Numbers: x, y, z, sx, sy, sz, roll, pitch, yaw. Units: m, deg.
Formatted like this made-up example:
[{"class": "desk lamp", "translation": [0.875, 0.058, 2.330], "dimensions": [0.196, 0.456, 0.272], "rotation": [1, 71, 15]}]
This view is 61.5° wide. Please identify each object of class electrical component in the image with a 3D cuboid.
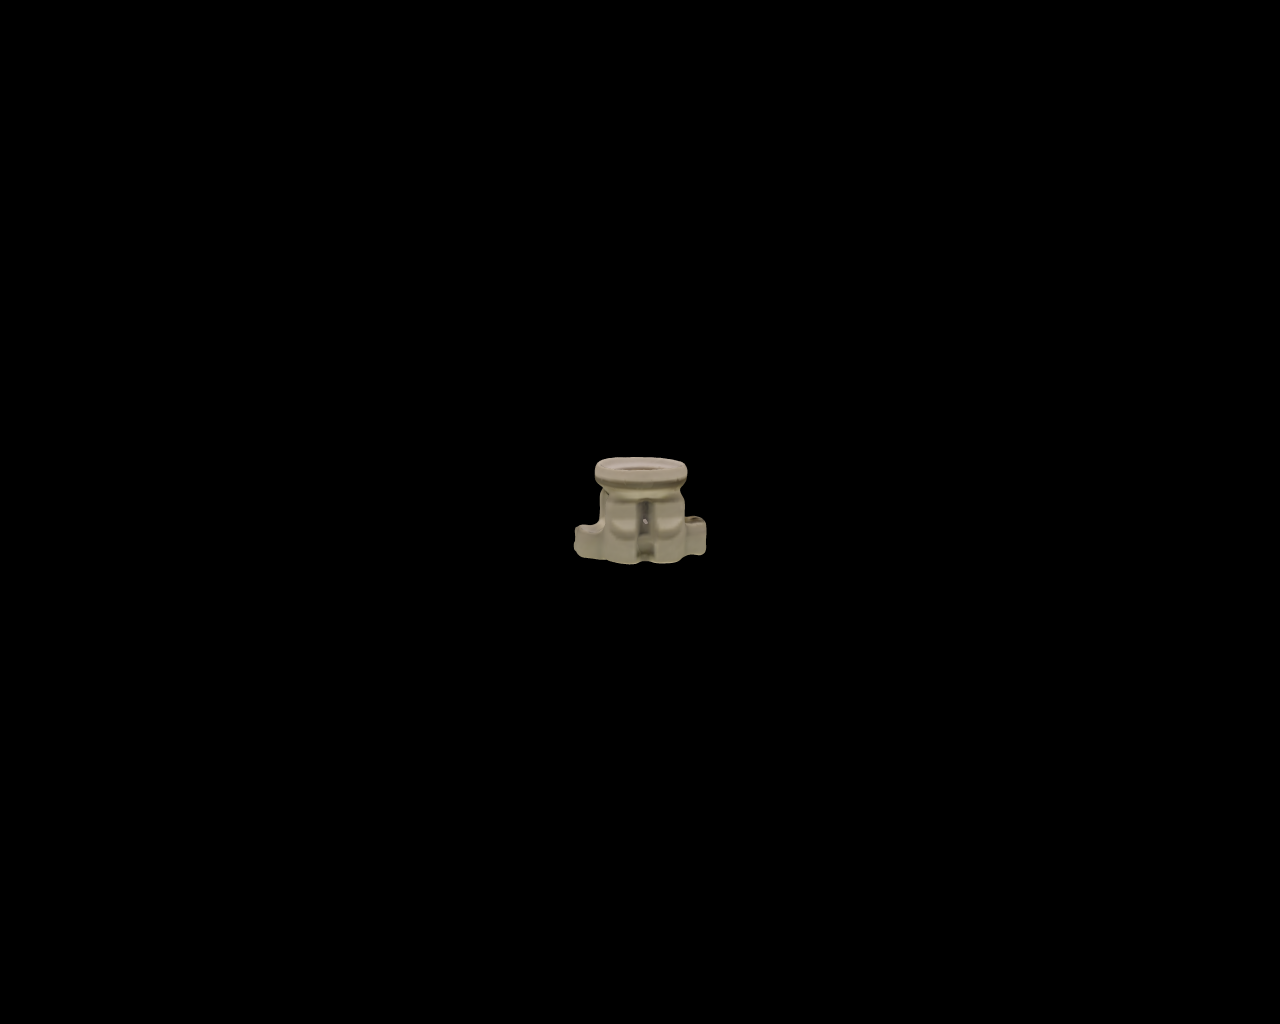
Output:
[{"class": "electrical component", "translation": [0.001, -0.003, 0.650], "dimensions": [0.078, 0.057, 0.058], "rotation": [-1, 12, -7]}]
